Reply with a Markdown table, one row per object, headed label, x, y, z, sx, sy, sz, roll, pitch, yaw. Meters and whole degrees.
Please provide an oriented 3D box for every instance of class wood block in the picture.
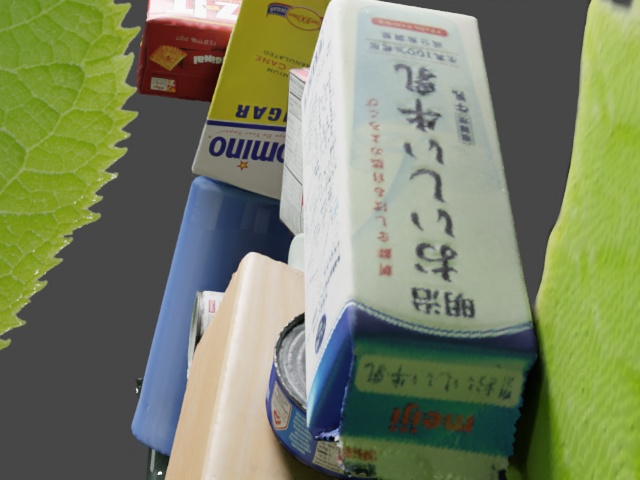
| label | x | y | z | sx | sy | sz | roll | pitch | yaw |
| --- | --- | --- | --- | --- | --- | --- | --- | --- | --- |
| wood block | -0.024 | 0.114 | 0.525 | 0.206 | 0.090 | 0.091 | -83 | 18 | -52 |

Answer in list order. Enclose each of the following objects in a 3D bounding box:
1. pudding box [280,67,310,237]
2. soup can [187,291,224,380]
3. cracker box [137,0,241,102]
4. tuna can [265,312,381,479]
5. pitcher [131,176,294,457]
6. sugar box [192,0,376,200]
| label | x | y | z | sx | sy | sz | roll | pitch | yaw |
| --- | --- | --- | --- | --- | --- | --- | --- | --- | --- |
| pudding box | 0.006 | -0.048 | 0.694 | 0.090 | 0.039 | 0.113 | -130 | 42 | -59 |
| soup can | -0.042 | 0.075 | 0.773 | 0.068 | 0.102 | 0.068 | -174 | 90 | -80 |
| cracker box | -0.062 | -0.190 | 0.895 | 0.213 | 0.164 | 0.072 | -97 | 15 | -55 |
| tuna can | 0.019 | 0.069 | 0.485 | 0.086 | 0.086 | 0.034 | -97 | 15 | -53 |
| pitcher | -0.074 | 0.072 | 0.940 | 0.145 | 0.149 | 0.243 | -51 | -27 | -80 |
| sugar box | -0.026 | -0.120 | 0.781 | 0.048 | 0.093 | 0.176 | -92 | 19 | -70 |
